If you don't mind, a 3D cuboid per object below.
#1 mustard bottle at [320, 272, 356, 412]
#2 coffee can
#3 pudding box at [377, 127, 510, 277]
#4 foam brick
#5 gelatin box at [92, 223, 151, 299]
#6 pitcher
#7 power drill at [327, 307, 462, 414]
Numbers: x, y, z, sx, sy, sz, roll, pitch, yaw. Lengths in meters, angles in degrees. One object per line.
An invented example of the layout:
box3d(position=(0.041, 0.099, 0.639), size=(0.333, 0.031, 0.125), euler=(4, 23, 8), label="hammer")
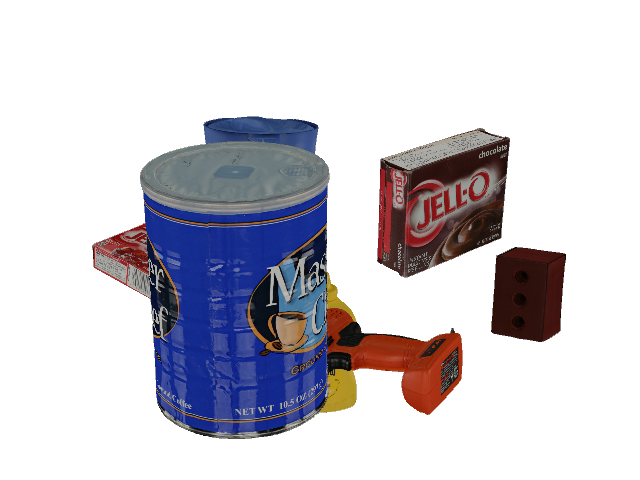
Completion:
box3d(position=(0.001, 0.133, 1.423), size=(0.096, 0.192, 0.058), euler=(-2, 18, -6), label="mustard bottle")
box3d(position=(-0.046, 0.025, 0.606), size=(0.103, 0.140, 0.103), euler=(0, 23, 0), label="coffee can")
box3d(position=(0.097, -0.032, 0.839), size=(0.113, 0.090, 0.039), euler=(-22, 35, -36), label="pudding box")
box3d(position=(0.195, 0.050, 1.000), size=(0.053, 0.078, 0.051), euler=(8, 15, 30), label="foam brick")
box3d(position=(-0.168, 0.019, 1.050), size=(0.089, 0.030, 0.073), euler=(25, 32, 30), label="gelatin box")
box3d(position=(-0.072, -0.021, 1.256), size=(0.145, 0.243, 0.148), euler=(13, 18, 38), label="pitcher")
box3d(position=(0.038, 0.126, 1.092), size=(0.188, 0.057, 0.184), euler=(8, 23, 28), label="power drill")
